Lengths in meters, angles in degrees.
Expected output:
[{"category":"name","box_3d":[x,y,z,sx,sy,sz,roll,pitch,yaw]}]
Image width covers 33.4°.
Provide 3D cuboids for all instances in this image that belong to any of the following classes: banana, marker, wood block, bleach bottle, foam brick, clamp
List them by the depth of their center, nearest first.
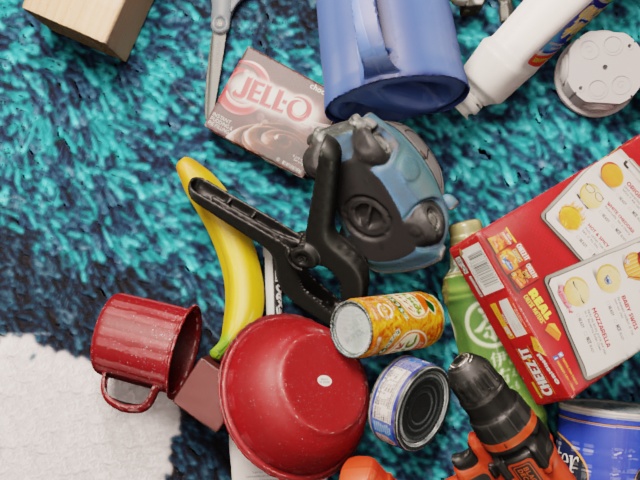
[{"category":"clamp","box_3d":[-0.006,0.001,0.988,0.165,0.036,0.210,-21,114,36]},{"category":"bleach bottle","box_3d":[0.219,-0.213,1.008,0.251,0.102,0.068,-46,78,9]},{"category":"foam brick","box_3d":[-0.099,0.143,1.016,0.053,0.078,0.051,34,92,5]},{"category":"banana","box_3d":[-0.090,0.014,1.030,0.037,0.069,0.198,-21,77,36]},{"category":"wood block","box_3d":[-0.195,-0.291,1.034,0.090,0.091,0.206,24,90,5]},{"category":"marker","box_3d":[-0.046,0.061,1.045,0.020,0.020,0.121,-1,88,4]}]

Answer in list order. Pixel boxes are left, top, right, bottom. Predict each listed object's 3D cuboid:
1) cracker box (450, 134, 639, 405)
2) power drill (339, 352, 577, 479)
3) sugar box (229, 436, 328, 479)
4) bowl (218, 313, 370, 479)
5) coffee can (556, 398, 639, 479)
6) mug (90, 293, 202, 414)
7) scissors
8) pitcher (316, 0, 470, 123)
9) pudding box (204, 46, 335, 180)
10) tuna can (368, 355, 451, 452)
[{"category":"cracker box","box_3d":[0.246,0.025,0.965,0.213,0.072,0.164,-29,87,-23]},{"category":"power drill","box_3d":[0.112,0.198,0.933,0.188,0.057,0.184,-28,107,27]},{"category":"sugar box","box_3d":[-0.036,0.260,1.024,0.093,0.048,0.176,-3,84,3]},{"category":"bowl","box_3d":[-0.010,0.137,0.978,0.161,0.055,0.162,14,63,-29]},{"category":"coffee can","box_3d":[0.265,0.221,0.975,0.103,0.103,0.140,5,88,4]},{"category":"mug","box_3d":[-0.169,0.108,1.013,0.081,0.093,0.117,13,65,9]},{"category":"scissors","box_3d":[-0.080,-0.224,1.060,0.096,0.016,0.202,-8,87,4]},{"category":"pitcher","box_3d":[0.053,-0.237,0.979,0.144,0.149,0.243,-2,77,-29]},{"category":"pudding box","box_3d":[-0.043,-0.123,1.042,0.113,0.039,0.090,28,89,4]},{"category":"tuna can","box_3d":[0.085,0.153,0.998,0.034,0.086,0.086,17,89,41]}]
